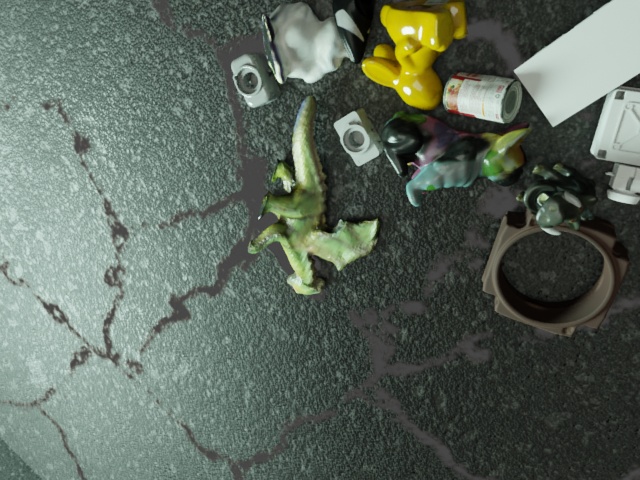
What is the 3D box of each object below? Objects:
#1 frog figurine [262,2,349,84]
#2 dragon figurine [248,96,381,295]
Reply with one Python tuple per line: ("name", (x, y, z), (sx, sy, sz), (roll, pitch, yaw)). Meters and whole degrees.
("frog figurine", (-0.016, -0.349, 0.904), (0.160, 0.123, 0.137), (-16, 95, -11))
("dragon figurine", (0.003, -0.051, 1.007), (0.242, 0.125, 0.402), (22, 119, -6))
